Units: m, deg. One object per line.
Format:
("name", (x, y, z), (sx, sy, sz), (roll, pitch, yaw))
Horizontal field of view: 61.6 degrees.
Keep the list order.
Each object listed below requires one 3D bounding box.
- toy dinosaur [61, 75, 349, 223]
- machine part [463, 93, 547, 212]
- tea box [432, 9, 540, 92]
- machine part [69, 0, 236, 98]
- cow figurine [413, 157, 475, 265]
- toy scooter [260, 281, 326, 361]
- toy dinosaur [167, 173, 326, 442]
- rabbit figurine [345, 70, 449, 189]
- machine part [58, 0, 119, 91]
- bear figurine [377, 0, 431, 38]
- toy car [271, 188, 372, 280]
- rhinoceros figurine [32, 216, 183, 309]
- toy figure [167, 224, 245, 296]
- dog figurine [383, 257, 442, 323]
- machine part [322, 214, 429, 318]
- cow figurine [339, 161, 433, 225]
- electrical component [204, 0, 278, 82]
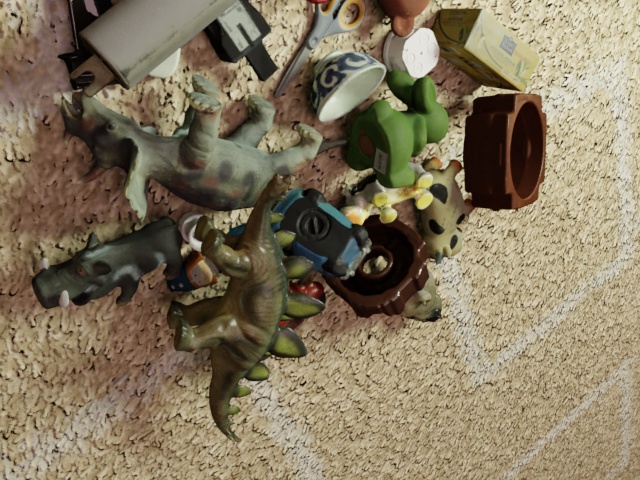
("toy dinosaur", (-0.128, -0.101, 0.732), (0.404, 0.131, 0.192), (11, 121, -43))
("machine part", (0.336, -0.160, 0.971), (0.201, 0.087, 0.200), (-16, 107, -47))
("tea box", (0.273, -0.316, 0.899), (0.169, 0.098, 0.068), (17, 101, -37))
("machine part", (-0.181, -0.252, 0.608), (0.243, 0.079, 0.079), (-44, 127, -9))
("cow figurine", (0.222, -0.042, 0.993), (0.127, 0.086, 0.194), (-42, 129, -18))
("toy scooter", (-0.073, 0.110, 0.863), (0.184, 0.075, 0.135), (-36, 145, -15))
("toy dinosaur", (-0.108, 0.117, 0.758), (0.198, 0.105, 0.470), (11, 118, -23))
("rabbit figurine", (0.133, -0.185, 0.850), (0.170, 0.121, 0.158), (-27, 127, -31))
("machine part", (-0.265, -0.246, 0.625), (0.084, 0.039, 0.138), (-10, 117, -23))
("bear figurine", (0.167, -0.401, 0.781), (0.196, 0.132, 0.120), (-40, 98, -17))
("toy car", (-0.002, -0.003, 0.851), (0.109, 0.162, 0.103), (-57, 173, -13))
("rhinoceros figurine", (-0.265, 0.034, 0.691), (0.190, 0.073, 0.112), (-26, 163, -27))
("toy figure", (-0.157, 0.030, 0.802), (0.154, 0.058, 0.064), (-34, 86, -14))
("dog figurine", (0.188, 0.108, 0.987), (0.190, 0.172, 0.121), (34, 101, -30))
("machine part", (0.094, 0.043, 0.895), (0.179, 0.180, 0.056), (-45, 143, -9))
("cow figurine", (0.098, -0.079, 0.903), (0.167, 0.098, 0.068), (-22, 132, -3))
("electrical component", (-0.104, -0.269, 0.710), (0.075, 0.048, 0.119), (-46, 127, -6))
